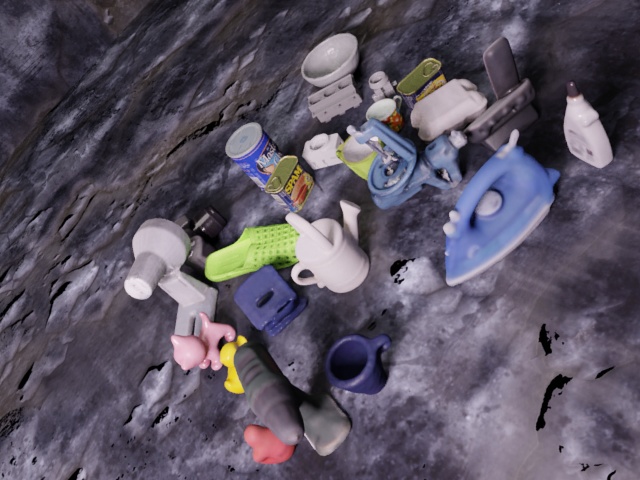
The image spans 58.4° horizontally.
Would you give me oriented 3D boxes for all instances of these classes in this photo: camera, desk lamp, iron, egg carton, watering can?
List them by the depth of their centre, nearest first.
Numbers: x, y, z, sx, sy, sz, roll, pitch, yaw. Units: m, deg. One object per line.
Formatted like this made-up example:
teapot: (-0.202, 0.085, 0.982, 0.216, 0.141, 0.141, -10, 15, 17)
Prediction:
iron: (0.272, -0.054, 0.943, 0.258, 0.142, 0.118, -49, 43, -6)
watering can: (0.008, 0.003, 1.057, 0.100, 0.195, 0.173, 9, 63, 41)
egg carton: (0.261, -0.261, 1.169, 0.150, 0.070, 0.107, -32, 44, 12)
desk lamp: (-0.319, 0.086, 1.222, 0.117, 0.214, 0.203, -22, 47, 22)
camera: (-0.288, -0.015, 1.363, 0.137, 0.101, 0.142, -45, 43, -2)

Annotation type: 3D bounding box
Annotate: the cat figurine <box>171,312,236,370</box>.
cat figurine: (-0.242, 0.206, 1.141, 0.067, 0.118, 0.128, -2, 56, 36)

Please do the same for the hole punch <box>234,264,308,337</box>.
hole punch: (-0.098, 0.117, 1.123, 0.108, 0.091, 0.100, -44, 43, 0)

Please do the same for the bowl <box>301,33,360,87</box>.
bowl: (0.039, -0.450, 1.480, 0.167, 0.075, 0.167, -20, 48, 24)

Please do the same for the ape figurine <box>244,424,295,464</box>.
ape figurine: (-0.090, 0.330, 0.948, 0.075, 0.092, 0.078, 22, 73, 45)

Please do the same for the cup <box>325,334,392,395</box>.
cup: (0.077, 0.202, 0.922, 0.117, 0.095, 0.091, -37, 43, 7)

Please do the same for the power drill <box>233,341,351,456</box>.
power drill: (-0.042, 0.255, 0.885, 0.075, 0.209, 0.228, -47, 43, -4)

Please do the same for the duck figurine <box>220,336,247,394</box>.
duck figurine: (-0.156, 0.231, 1.081, 0.077, 0.086, 0.105, 9, 63, 41)

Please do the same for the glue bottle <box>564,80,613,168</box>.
glue bottle: (0.420, -0.190, 0.917, 0.037, 0.174, 0.078, -41, 43, 3)

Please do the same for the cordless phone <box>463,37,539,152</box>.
cordless phone: (0.313, -0.268, 1.050, 0.147, 0.186, 0.094, -43, 43, 1)

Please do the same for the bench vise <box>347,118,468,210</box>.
bench vise: (0.156, -0.169, 1.064, 0.207, 0.220, 0.121, -36, 43, 8)
